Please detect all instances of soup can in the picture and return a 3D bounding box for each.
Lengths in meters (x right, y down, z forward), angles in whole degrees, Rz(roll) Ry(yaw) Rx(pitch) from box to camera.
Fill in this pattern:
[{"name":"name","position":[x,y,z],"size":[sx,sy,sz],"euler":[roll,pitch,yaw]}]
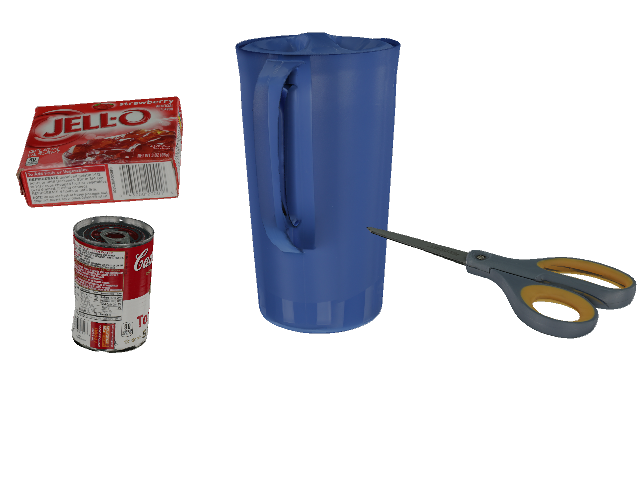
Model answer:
[{"name":"soup can","position":[-0.181,0.038,0.923],"size":[0.068,0.102,0.068],"euler":[6,20,-2]}]

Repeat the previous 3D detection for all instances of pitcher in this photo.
[{"name":"pitcher","position":[-0.005,-0.047,0.886],"size":[0.149,0.243,0.145],"euler":[-8,19,-23]}]

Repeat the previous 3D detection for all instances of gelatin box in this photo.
[{"name":"gelatin box","position":[-0.127,-0.053,0.626],"size":[0.089,0.030,0.073],"euler":[-4,36,-2]}]

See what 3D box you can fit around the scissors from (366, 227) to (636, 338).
[{"name":"scissors","position":[0.115,0.027,0.745],"size":[0.202,0.016,0.096],"euler":[9,31,18]}]
